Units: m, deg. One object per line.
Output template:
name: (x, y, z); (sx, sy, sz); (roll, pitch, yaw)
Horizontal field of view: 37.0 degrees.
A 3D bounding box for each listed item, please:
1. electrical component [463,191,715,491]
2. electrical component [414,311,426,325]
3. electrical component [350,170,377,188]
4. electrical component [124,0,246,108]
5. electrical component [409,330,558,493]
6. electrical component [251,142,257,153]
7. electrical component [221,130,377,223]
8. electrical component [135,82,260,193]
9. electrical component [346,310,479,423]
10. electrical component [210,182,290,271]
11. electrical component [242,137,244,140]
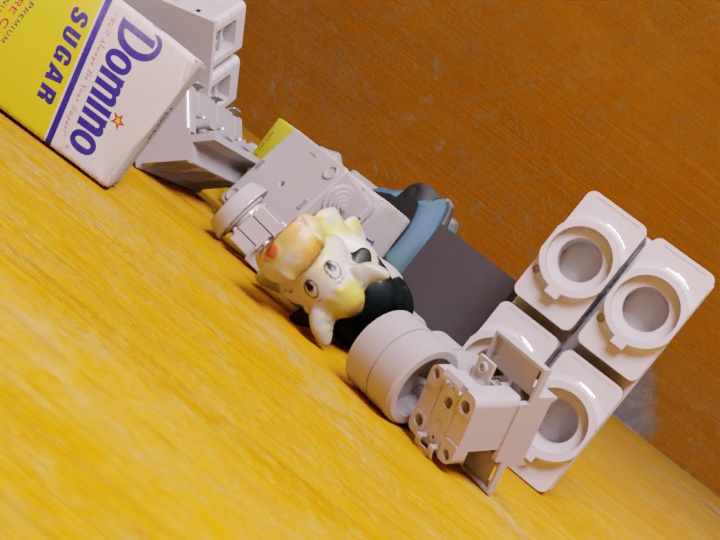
electrical component: (0.147, 0.050, 0.754); (0.105, 0.186, 0.060); (39, 4, 15)
electrical component: (0.033, 0.051, 0.790); (0.040, 0.040, 0.078); (33, 6, -46)
electrical component: (0.010, -0.034, 1.140); (0.109, 0.056, 0.108); (39, -23, 21)
electrical component: (-0.198, -0.221, 0.975); (0.186, 0.105, 0.060); (25, 42, 14)
electrical component: (0.065, 0.077, 0.586); (0.064, 0.081, 0.042); (4, 25, -39)
electrical component: (-0.094, -0.087, 1.123); (0.096, 0.061, 0.062); (31, 2, 14)
electrical component: (-0.050, -0.053, 0.838); (0.100, 0.100, 0.048); (42, -6, 45)
electrical component: (-0.129, -0.101, 0.838); (0.079, 0.063, 0.121); (-3, -6, 13)
electrical component: (0.036, 0.059, 0.644); (0.074, 0.052, 0.138); (41, 5, 37)
electrical component: (-0.070, -0.027, 0.747); (0.055, 0.048, 0.066); (46, 4, -1)
electrical component: (-0.139, -0.114, 1.045); (0.074, 0.052, 0.138); (38, 4, 4)
